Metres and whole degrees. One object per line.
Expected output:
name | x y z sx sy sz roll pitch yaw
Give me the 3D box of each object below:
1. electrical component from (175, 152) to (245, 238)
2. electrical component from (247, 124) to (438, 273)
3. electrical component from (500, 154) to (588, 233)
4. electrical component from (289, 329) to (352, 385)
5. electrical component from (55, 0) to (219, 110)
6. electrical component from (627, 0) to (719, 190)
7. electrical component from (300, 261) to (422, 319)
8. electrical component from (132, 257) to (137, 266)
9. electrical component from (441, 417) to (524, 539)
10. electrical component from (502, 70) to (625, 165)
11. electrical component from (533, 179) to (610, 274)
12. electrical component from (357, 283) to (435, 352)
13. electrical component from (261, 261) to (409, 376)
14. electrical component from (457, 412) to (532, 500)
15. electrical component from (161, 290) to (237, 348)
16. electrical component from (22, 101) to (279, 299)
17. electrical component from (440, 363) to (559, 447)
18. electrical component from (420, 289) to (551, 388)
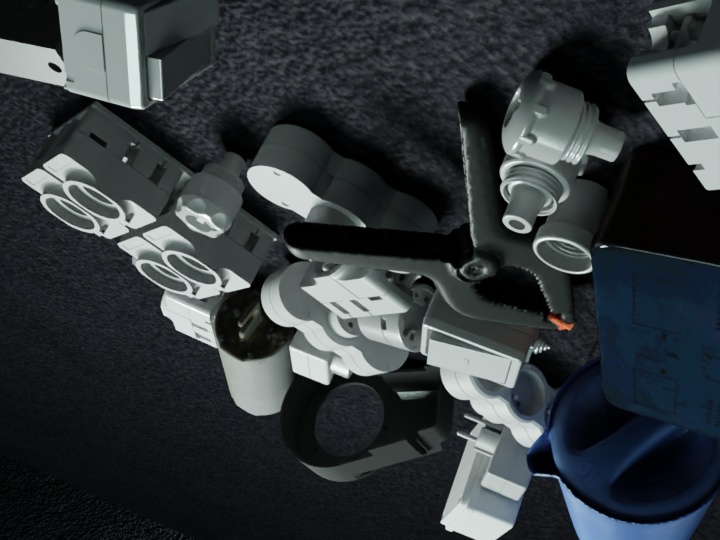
electrical component | -0.107 -0.059 0.802 0.043 0.062 0.043 21 156 10
electrical component | -0.018 -0.035 0.751 0.138 0.073 0.052 31 156 -13
electrical component | 0.100 -0.051 0.617 0.048 0.062 0.048 21 156 10
electrical component | -0.022 0.079 1.024 0.077 0.047 0.065 21 156 10
electrical component | -0.119 -0.140 0.618 0.061 0.096 0.061 17 126 19
electrical component | 0.174 -0.083 0.494 0.056 0.050 0.089 -2 144 47
electrical component | 0.000 0.000 0.835 0.056 0.050 0.089 38 154 -27
electrical component | -0.176 -0.011 0.994 0.062 0.043 0.043 26 156 -4
electrical component | 0.130 0.203 1.058 0.056 0.108 0.108 21 156 3
electrical component | 0.111 -0.077 0.578 0.062 0.048 0.048 19 157 -4
electrical component | 0.132 -0.027 0.655 0.040 0.046 0.040 21 156 10
electrical component | 0.031 0.036 0.876 0.047 0.055 0.055 9 152 41
electrical component | -0.012 0.041 0.929 0.138 0.052 0.074 34 155 -20
electrical component | 0.128 0.156 0.991 0.076 0.083 0.047 22 156 8
electrical component | -0.156 0.030 1.049 0.056 0.050 0.089 23 156 9
electrical component | -0.177 -0.048 0.896 0.186 0.060 0.105 37 154 -25
electrical component | 0.121 0.108 0.938 0.138 0.052 0.074 37 154 -25
electrical component | 0.098 0.051 0.831 0.096 0.061 0.061 20 156 11
